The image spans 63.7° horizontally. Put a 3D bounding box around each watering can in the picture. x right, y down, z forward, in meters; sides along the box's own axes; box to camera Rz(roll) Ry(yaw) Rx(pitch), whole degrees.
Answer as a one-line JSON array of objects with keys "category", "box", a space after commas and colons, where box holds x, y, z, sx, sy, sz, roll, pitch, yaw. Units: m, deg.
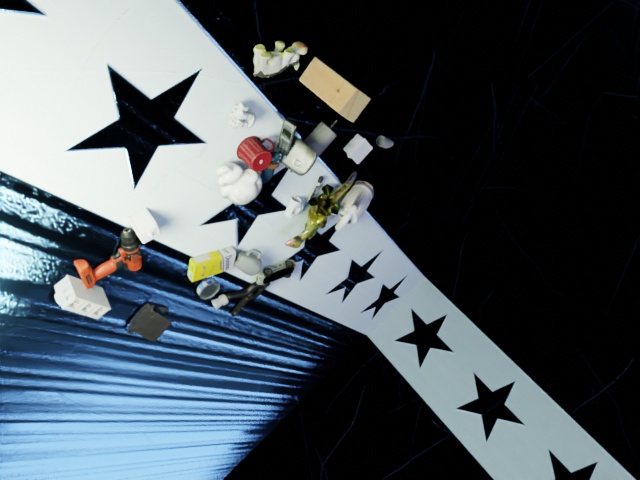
[{"category": "watering can", "box": [0.147, -0.149, 2.114, 0.227, 0.104, 0.343, -57, -178, -18]}]

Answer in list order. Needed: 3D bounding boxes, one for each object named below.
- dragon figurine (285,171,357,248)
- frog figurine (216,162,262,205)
[{"category": "dragon figurine", "box": [0.006, -0.107, 2.134, 0.417, 0.122, 0.238, -44, 173, -31]}, {"category": "frog figurine", "box": [-0.261, -0.188, 1.658, 0.137, 0.124, 0.157, -22, 160, 0]}]
